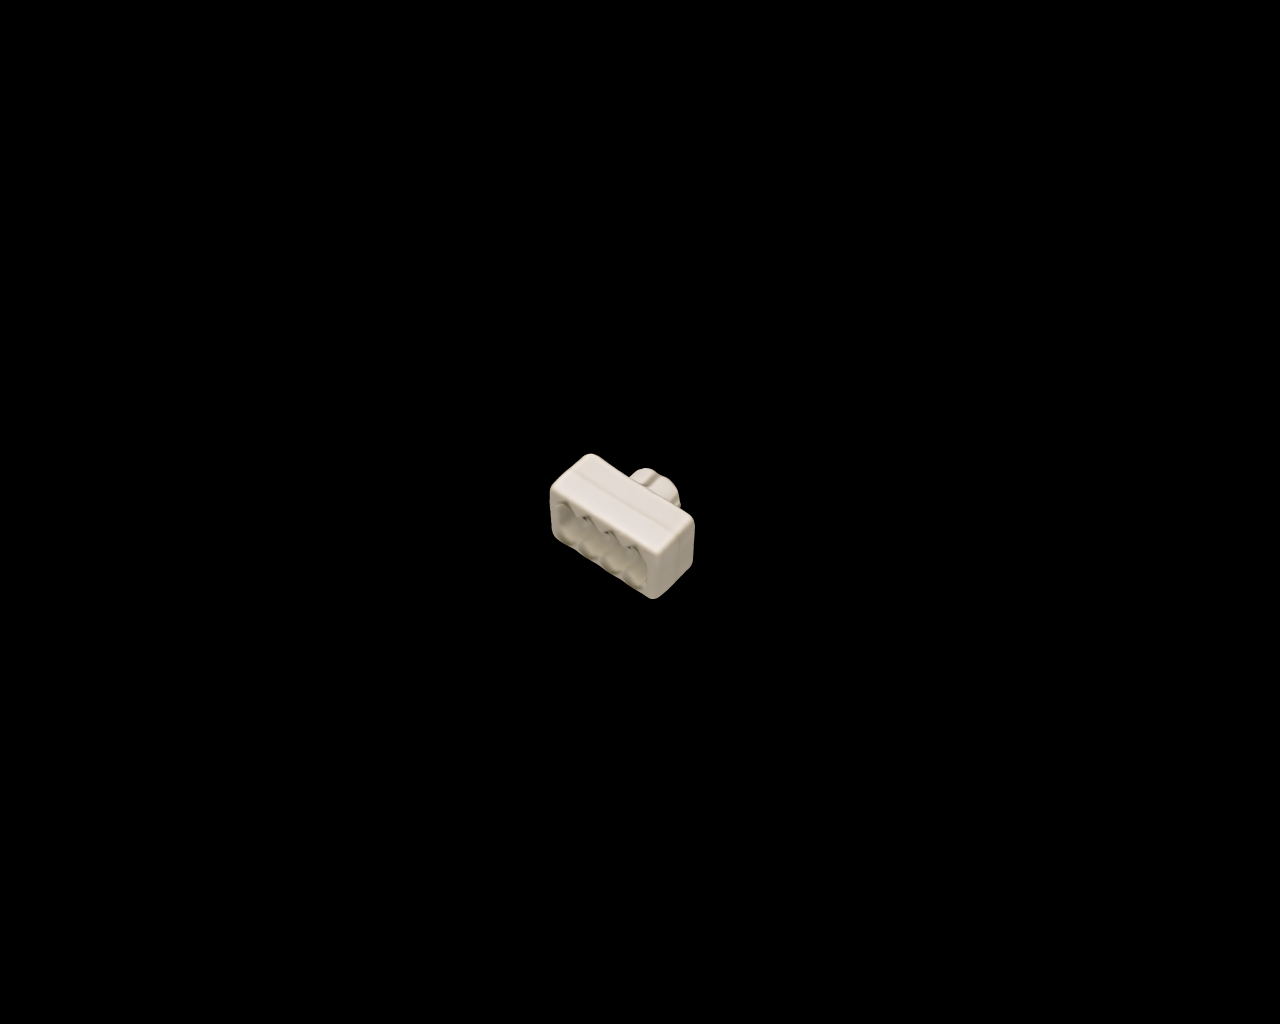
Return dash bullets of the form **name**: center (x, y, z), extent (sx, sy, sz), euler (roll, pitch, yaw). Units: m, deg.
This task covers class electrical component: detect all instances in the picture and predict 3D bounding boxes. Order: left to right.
- **electrical component**: center (0.001, -0.003, 0.650), extent (0.083, 0.047, 0.076), euler (33, 58, 24)
